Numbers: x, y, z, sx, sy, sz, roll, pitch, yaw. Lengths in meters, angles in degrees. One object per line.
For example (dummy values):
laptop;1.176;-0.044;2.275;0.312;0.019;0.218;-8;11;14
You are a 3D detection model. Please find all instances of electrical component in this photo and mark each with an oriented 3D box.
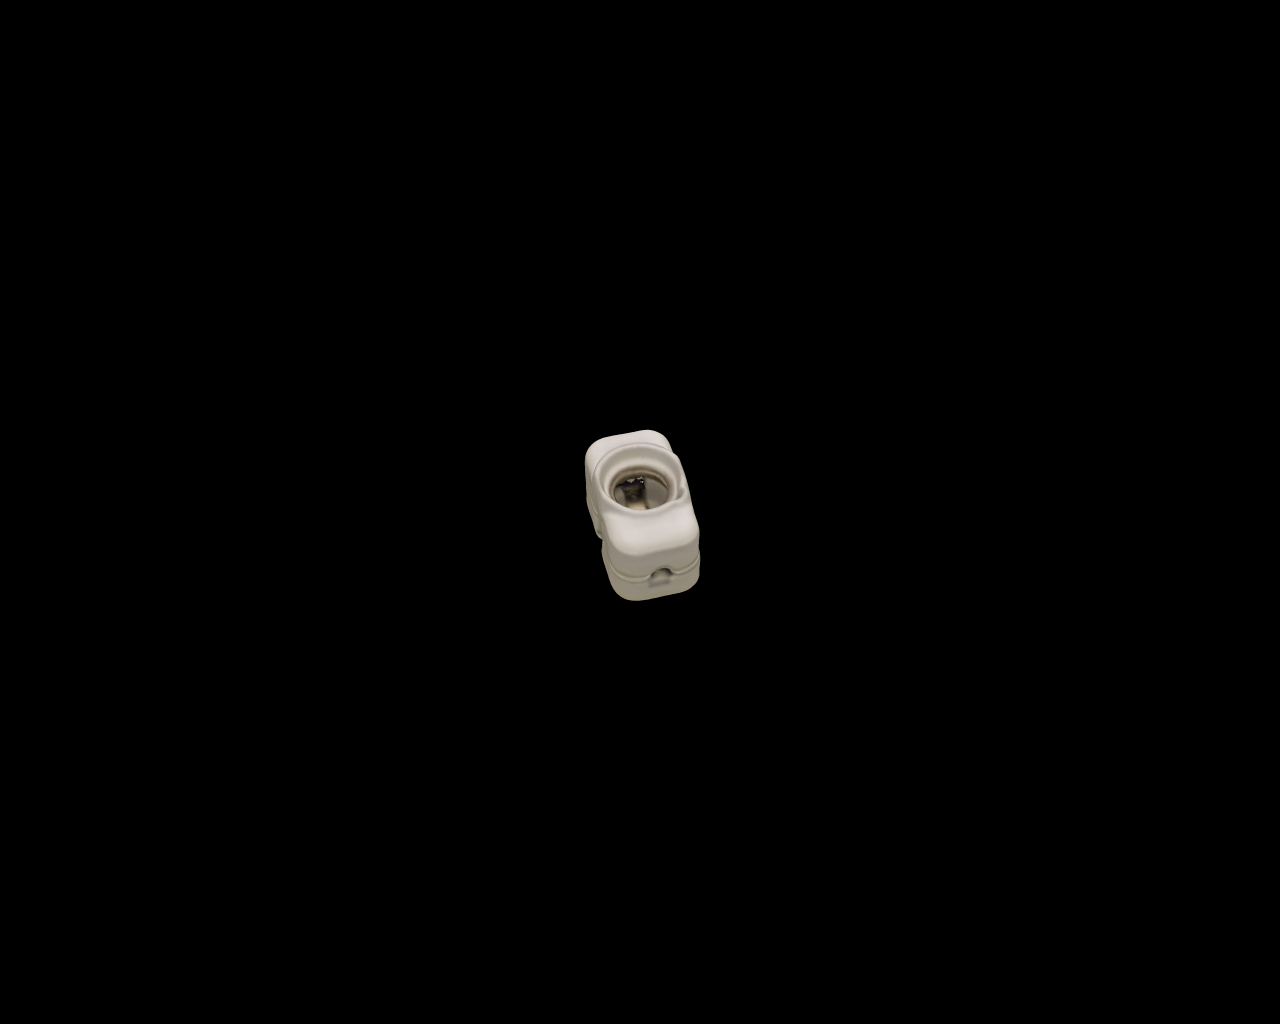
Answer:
electrical component;0.001;-0.003;0.650;0.054;0.095;0.059;-11;-39;-9
